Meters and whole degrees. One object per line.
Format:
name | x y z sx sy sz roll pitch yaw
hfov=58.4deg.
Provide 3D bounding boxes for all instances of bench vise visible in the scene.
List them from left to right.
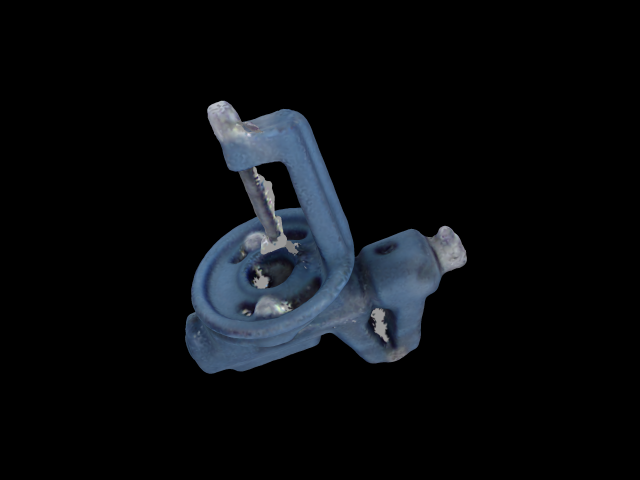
bench vise | -0.002 -0.005 0.408 0.208 0.220 0.121 -19 43 -22
